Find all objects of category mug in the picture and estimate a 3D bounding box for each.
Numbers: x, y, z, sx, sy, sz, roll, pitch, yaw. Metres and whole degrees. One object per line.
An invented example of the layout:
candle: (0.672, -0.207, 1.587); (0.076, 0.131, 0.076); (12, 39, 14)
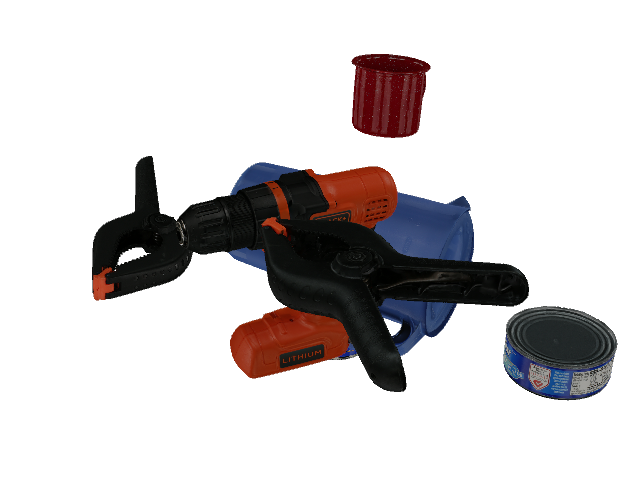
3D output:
mug: (0.088, -0.175, 1.279); (0.093, 0.081, 0.117); (20, 27, 33)

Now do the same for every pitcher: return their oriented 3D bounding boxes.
pitcher: (0.023, 0.009, 1.080); (0.243, 0.145, 0.149); (17, 23, 21)

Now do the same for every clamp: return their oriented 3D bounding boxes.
clamp: (0.021, 0.030, 0.624); (0.172, 0.039, 0.120); (15, 31, 34)
clamp: (-0.161, -0.012, 1.035); (0.165, 0.036, 0.209); (25, 40, 23)

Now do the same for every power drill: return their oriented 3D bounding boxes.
power drill: (-0.032, 0.029, 0.881); (0.184, 0.188, 0.057); (-11, 45, -21)

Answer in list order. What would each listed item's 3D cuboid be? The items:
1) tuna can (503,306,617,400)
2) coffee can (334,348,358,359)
tuna can: (0.188, 0.088, 0.842); (0.086, 0.034, 0.086); (1, 29, -1)
coffee can: (0.018, 0.085, 1.521); (0.103, 0.140, 0.103); (0, 20, 0)
